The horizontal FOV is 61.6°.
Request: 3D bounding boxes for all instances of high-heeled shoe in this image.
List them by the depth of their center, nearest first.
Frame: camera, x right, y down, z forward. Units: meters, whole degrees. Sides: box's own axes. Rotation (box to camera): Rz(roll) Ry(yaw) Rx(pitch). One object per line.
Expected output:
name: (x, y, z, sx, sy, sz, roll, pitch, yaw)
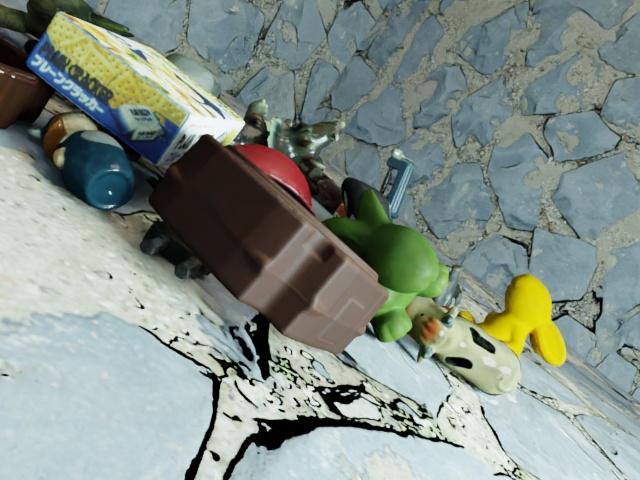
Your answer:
high-heeled shoe: (0.077, -0.001, 0.837, 0.145, 0.086, 0.248, 51, -12, 13)

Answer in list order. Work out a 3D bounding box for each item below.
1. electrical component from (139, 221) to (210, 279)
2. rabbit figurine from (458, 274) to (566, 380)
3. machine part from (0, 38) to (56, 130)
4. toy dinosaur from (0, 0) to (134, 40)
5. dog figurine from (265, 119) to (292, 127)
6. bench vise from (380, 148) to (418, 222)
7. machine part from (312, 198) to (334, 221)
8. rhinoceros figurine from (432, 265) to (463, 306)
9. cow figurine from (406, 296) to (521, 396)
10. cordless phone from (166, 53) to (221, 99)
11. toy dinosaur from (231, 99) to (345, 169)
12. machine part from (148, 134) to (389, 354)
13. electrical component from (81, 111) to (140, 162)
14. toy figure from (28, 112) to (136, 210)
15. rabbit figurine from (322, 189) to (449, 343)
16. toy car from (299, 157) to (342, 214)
electrical component: (-0.123, 0.009, 0.485, 0.063, 0.021, 0.094, 36, 9, 0)
rabbit figurine: (0.307, 0.140, 0.848, 0.162, 0.173, 0.122, 33, 6, 12)
machine part: (-0.344, -0.173, 0.505, 0.179, 0.056, 0.179, 33, 10, -7)
toy dinosaur: (-0.406, -0.347, 0.849, 0.198, 0.105, 0.472, 21, 13, -18)
dog figurine: (-0.173, -0.204, 1.124, 0.190, 0.121, 0.172, 2, -14, -33)
bench vise: (0.135, -0.062, 1.078, 0.224, 0.240, 0.128, 23, 4, 39)
machine part: (-0.002, -0.002, 0.769, 0.243, 0.079, 0.079, 42, 12, 36)
rhinoceros figurine: (0.197, 0.091, 0.908, 0.073, 0.112, 0.190, 10, 13, 26)
cow figurine: (0.182, 0.140, 0.716, 0.195, 0.085, 0.127, 35, 4, -8)
cordless phone: (-0.244, -0.223, 0.743, 0.184, 0.146, 0.089, 45, -14, -35)
toy dinosaur: (-0.169, -0.178, 0.889, 0.405, 0.131, 0.192, 10, 27, -13)
machine part: (-0.041, 0.004, 0.496, 0.202, 0.087, 0.200, 40, 0, 28)
electrical component: (-0.253, -0.140, 0.672, 0.102, 0.045, 0.078, 28, 11, -36)
toy figure: (-0.217, -0.080, 0.496, 0.155, 0.058, 0.064, 41, -10, 39)
rabbit figurine: (0.081, 0.019, 0.606, 0.159, 0.121, 0.170, 52, -13, 7)
toy car: (-0.007, -0.105, 0.971, 0.089, 0.053, 0.202, -13, 40, -23)
